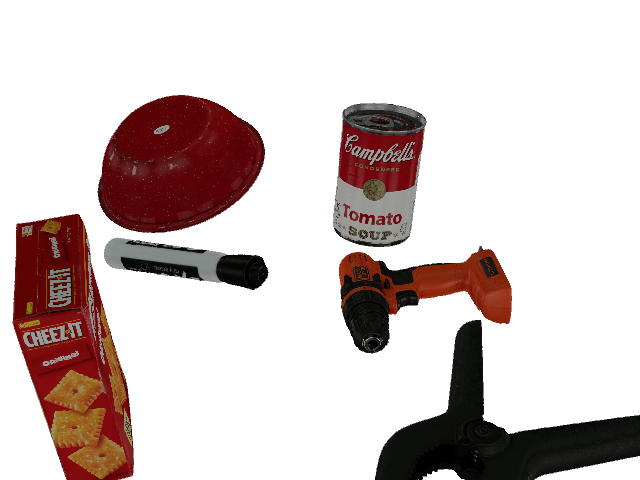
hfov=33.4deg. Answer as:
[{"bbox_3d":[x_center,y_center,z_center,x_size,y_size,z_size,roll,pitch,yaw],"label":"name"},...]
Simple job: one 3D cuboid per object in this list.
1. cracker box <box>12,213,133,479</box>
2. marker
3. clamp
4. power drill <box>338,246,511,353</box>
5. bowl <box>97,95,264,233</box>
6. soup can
[{"bbox_3d":[-0.238,0.107,1.038,0.072,0.214,0.164,-11,35,-8],"label":"cracker box"},{"bbox_3d":[-0.078,0.013,0.614,0.121,0.020,0.020,7,4,38],"label":"marker"},{"bbox_3d":[0.097,0.126,0.675,0.209,0.036,0.165,-26,39,-31],"label":"clamp"},{"bbox_3d":[0.116,0.064,1.202,0.187,0.057,0.184,-3,28,-3],"label":"power drill"},{"bbox_3d":[-0.135,-0.082,0.967,0.162,0.162,0.055,0,-43,19],"label":"bowl"},{"bbox_3d":[0.047,-0.054,0.878,0.068,0.102,0.068,4,26,-2],"label":"soup can"}]
